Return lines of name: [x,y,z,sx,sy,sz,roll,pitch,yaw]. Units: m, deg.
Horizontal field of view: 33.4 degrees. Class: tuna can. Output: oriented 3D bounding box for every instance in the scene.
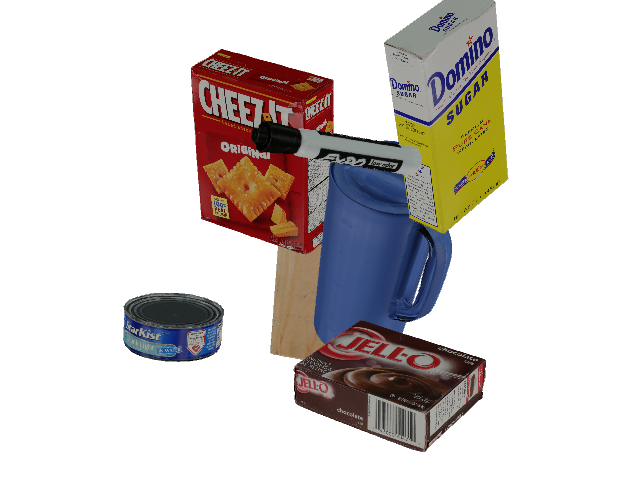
tuna can: [-0.127,0.074,0.920,0.086,0.034,0.086,5,15,-2]

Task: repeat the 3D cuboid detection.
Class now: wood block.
wood block: [-0.010,0.053,1.473,0.090,0.206,0.090,9,22,10]

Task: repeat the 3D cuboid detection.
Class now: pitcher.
pitcher: [0.066,0.024,1.205,0.145,0.243,0.149,12,39,3]

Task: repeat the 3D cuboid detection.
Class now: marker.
marker: [0.011,-0.056,0.655,0.120,0.020,0.020,6,-4,-35]

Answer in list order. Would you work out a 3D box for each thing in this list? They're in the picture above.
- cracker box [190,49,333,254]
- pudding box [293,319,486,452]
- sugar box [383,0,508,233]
cracker box: [-0.070,-0.104,1.284,0.164,0.214,0.072,20,39,26]
pudding box: [0.051,0.103,0.779,0.114,0.039,0.089,18,30,31]
sugar box: [0.106,-0.102,0.868,0.048,0.176,0.093,29,56,36]
